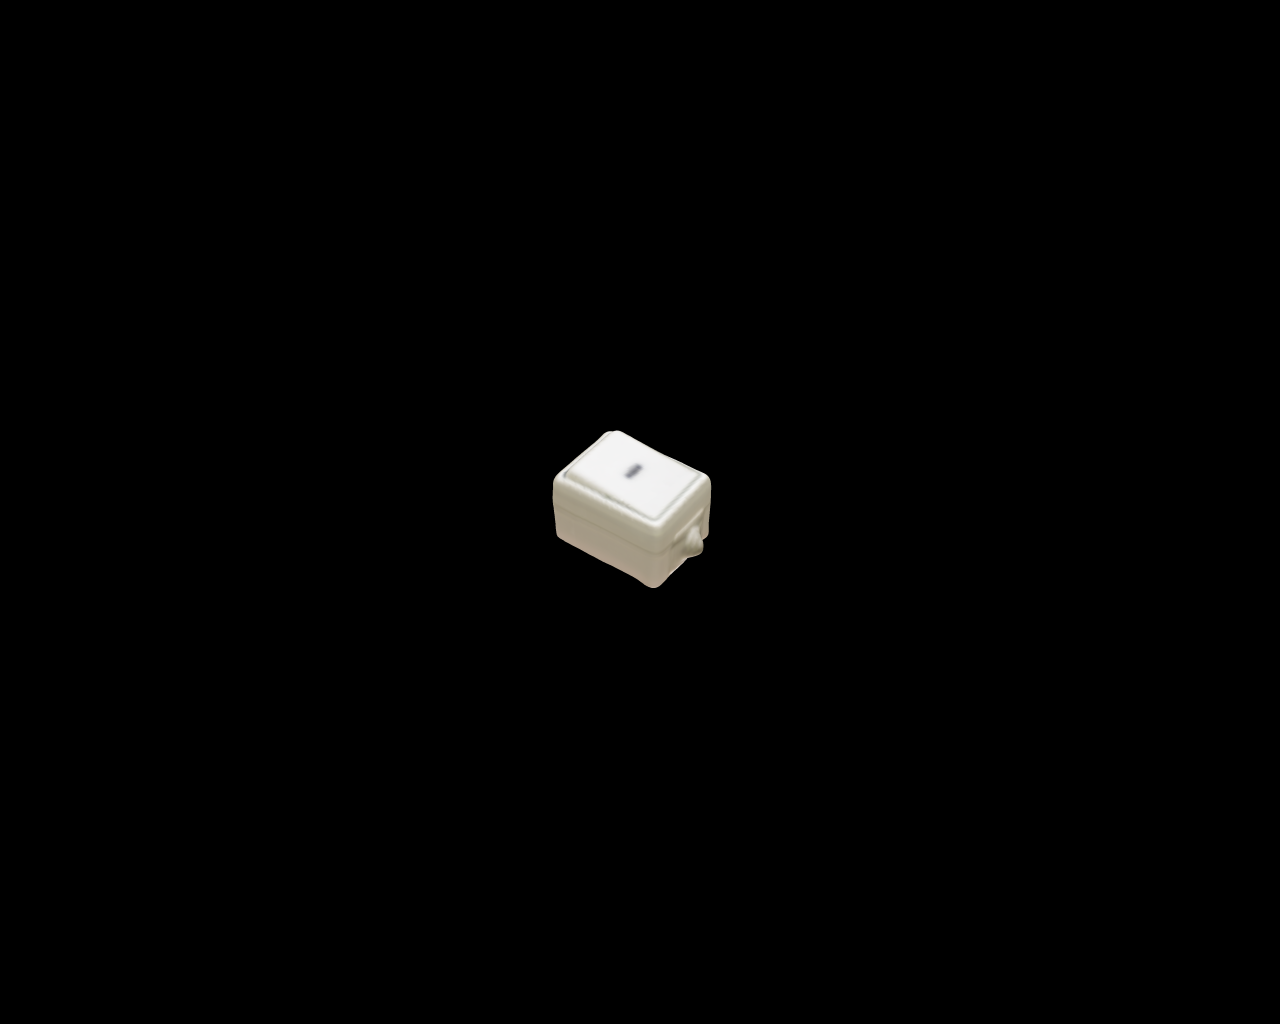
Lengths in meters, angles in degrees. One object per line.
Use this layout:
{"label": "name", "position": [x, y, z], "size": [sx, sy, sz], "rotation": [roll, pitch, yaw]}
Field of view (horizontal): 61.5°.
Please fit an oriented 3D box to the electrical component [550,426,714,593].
{"label": "electrical component", "position": [0.001, -0.003, 0.650], "size": [0.096, 0.061, 0.062], "rotation": [27, 50, 25]}
